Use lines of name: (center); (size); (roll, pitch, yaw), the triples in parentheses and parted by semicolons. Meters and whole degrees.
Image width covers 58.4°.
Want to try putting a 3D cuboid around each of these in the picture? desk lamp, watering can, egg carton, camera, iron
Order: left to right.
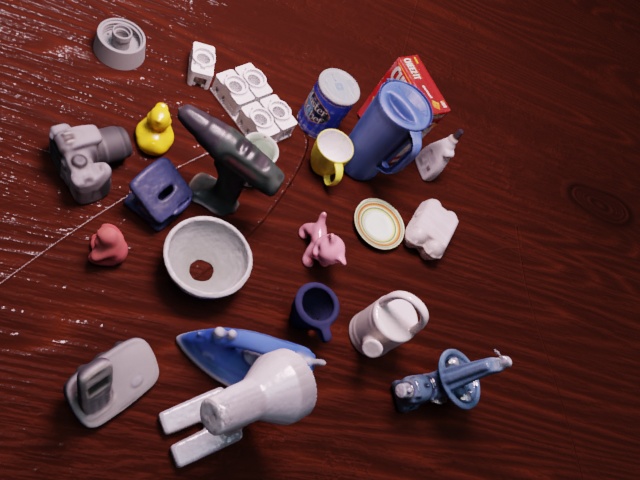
camera: (-0.420, -0.162, 1.077); (0.137, 0.100, 0.143); (-24, 77, -33)
desk lamp: (-0.131, 0.272, 0.922); (0.204, 0.213, 0.118); (-18, 73, -32)
iron: (-0.119, 0.199, 1.011); (0.259, 0.141, 0.118); (22, 57, -15)
watering can: (0.140, 0.165, 1.124); (0.101, 0.193, 0.173); (27, 56, -11)
egg carton: (0.264, -0.027, 1.363); (0.107, 0.069, 0.150); (36, 55, -5)

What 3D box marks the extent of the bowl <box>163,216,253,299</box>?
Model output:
bowl: (-0.218, 0.043, 1.085); (0.168, 0.074, 0.167); (12, 60, -21)

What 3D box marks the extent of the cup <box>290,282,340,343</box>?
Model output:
cup: (-0.016, 0.152, 1.115); (0.092, 0.094, 0.117); (-9, 69, -30)

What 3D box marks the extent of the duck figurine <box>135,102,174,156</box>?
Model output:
duck figurine: (-0.331, -0.231, 1.166); (0.078, 0.086, 0.104); (14, 59, -19)

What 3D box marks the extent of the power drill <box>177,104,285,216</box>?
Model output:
power drill: (-0.190, -0.140, 1.113); (0.230, 0.208, 0.076); (29, 55, -10)

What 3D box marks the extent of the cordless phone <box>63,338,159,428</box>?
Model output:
cordless phone: (-0.315, 0.206, 0.884); (0.094, 0.184, 0.148); (48, 54, 4)

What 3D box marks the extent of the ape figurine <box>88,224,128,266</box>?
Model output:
ape figurine: (-0.377, 0.004, 1.016); (0.076, 0.092, 0.078); (37, 54, -4)

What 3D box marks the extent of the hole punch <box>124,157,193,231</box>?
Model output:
hole punch: (-0.304, -0.090, 1.102); (0.101, 0.091, 0.109); (41, 54, -2)

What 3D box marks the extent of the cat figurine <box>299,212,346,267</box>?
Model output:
cat figurine: (0.011, 0.004, 1.192); (0.067, 0.117, 0.127); (1, 64, -25)

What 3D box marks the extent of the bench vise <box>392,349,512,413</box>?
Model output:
bench vise: (0.256, 0.281, 1.105); (0.208, 0.219, 0.121); (-23, 76, -33)

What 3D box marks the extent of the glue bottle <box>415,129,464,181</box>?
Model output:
glue bottle: (0.301, -0.220, 1.419); (0.037, 0.173, 0.078); (-4, 67, -28)
